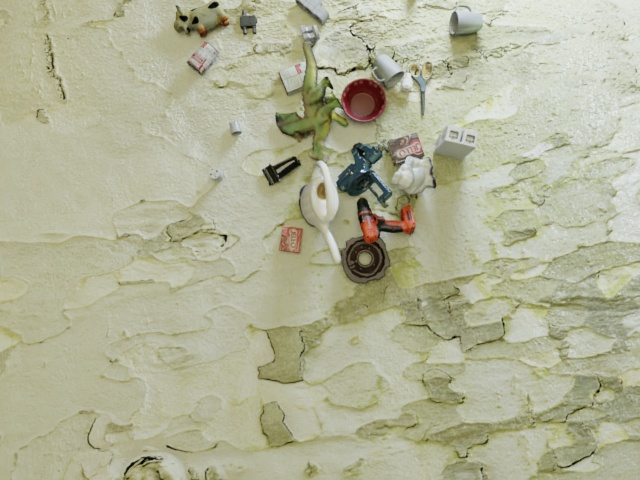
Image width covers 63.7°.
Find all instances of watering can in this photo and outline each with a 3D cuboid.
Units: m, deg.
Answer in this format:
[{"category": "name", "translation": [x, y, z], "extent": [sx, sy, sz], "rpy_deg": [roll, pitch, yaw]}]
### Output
[{"category": "watering can", "translation": [0.005, -0.087, 1.726], "extent": [0.104, 0.349, 0.223], "rpy_deg": [-5, -6, -17]}]

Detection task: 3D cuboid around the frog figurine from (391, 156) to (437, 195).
[{"category": "frog figurine", "translation": [0.306, -0.217, 1.770], "extent": [0.160, 0.134, 0.125], "rpy_deg": [-18, 38, -18]}]

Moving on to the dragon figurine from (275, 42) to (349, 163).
[{"category": "dragon figurine", "translation": [-0.049, -0.464, 1.824], "extent": [0.242, 0.411, 0.122], "rpy_deg": [-28, -2, 7]}]
